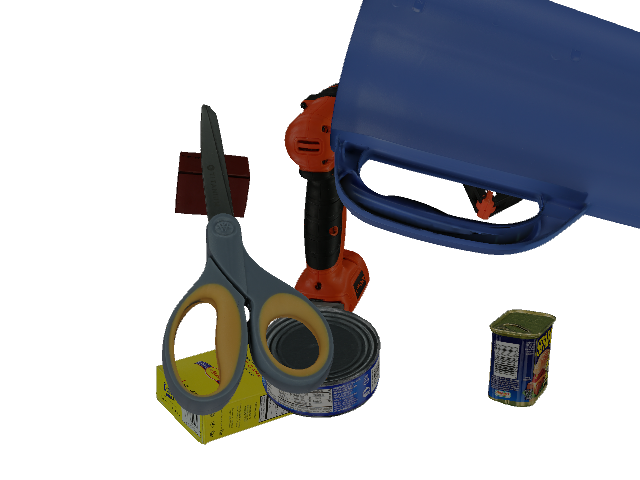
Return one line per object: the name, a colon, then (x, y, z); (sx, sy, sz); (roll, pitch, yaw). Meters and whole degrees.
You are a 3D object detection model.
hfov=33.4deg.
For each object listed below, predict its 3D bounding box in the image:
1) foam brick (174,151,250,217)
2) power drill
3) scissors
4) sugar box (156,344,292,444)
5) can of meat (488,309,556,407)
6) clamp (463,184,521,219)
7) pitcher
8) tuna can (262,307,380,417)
foam brick: (-0.118, -0.061, 1.167); (0.078, 0.051, 0.053); (4, 28, -7)
power drill: (0.013, -0.041, 0.940); (0.057, 0.188, 0.184); (4, 20, 16)
scissors: (-0.035, 0.006, 0.580); (0.096, 0.201, 0.016); (10, -37, -2)
sugar box: (-0.063, 0.137, 1.054); (0.175, 0.048, 0.093); (-16, 33, -32)
can of meat: (0.222, 0.130, 1.184); (0.058, 0.084, 0.102); (7, 12, 24)
clamp: (0.191, -0.096, 1.167); (0.120, 0.039, 0.171); (22, 49, 18)
pitcher: (0.131, -0.075, 0.655); (0.243, 0.149, 0.144); (18, 29, 7)
tuna can: (0.000, 0.086, 0.758); (0.086, 0.034, 0.086); (-2, 33, 1)
